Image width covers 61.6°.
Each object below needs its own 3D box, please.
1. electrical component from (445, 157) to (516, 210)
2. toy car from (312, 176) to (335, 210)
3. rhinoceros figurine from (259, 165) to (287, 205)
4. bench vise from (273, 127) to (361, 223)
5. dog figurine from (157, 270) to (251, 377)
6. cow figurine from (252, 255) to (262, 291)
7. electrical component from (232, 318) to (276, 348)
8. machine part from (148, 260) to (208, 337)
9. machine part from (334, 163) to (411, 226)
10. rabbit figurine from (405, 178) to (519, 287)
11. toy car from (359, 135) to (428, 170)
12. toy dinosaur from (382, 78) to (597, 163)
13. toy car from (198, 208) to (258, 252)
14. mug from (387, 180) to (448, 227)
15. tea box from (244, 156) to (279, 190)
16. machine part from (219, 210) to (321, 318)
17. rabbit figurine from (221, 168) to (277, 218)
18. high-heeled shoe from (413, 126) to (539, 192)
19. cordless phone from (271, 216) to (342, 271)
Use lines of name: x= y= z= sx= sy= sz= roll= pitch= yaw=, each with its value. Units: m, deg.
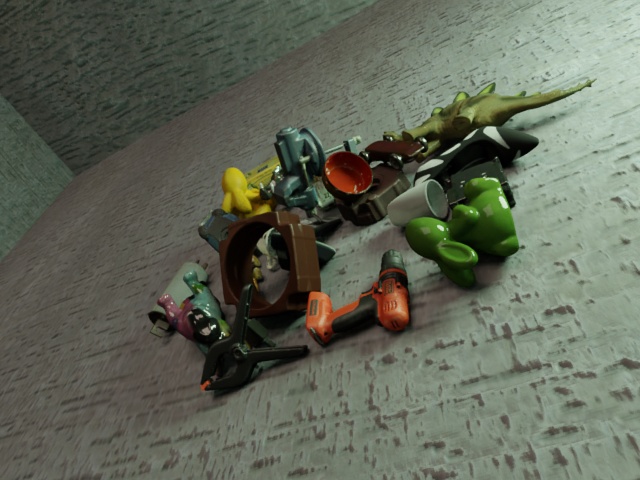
electrical component: x=0.301 y=-0.087 z=1.013 sx=0.115 sy=0.058 sz=0.134 roll=-25 pitch=30 yaw=21
toy car: x=-0.010 y=-0.163 z=1.377 sx=0.073 sy=0.056 sz=0.202 roll=-28 pitch=60 yaw=6
rhinoceros figurine: x=-0.080 y=-0.159 z=1.457 sx=0.190 sy=0.112 sz=0.073 roll=-39 pitch=30 yaw=-25
bench vise: x=0.001 y=-0.173 z=1.260 sx=0.241 sy=0.223 sz=0.129 roll=-26 pitch=12 yaw=-20
dog figurine: x=-0.231 y=0.184 z=1.115 sx=0.108 sy=0.191 sz=0.219 roll=-38 pitch=63 yaw=-14
cow figurine: x=-0.188 y=0.086 z=1.240 sx=0.098 sy=0.068 sz=0.167 roll=-36 pitch=25 yaw=8
electrical component: x=-0.128 y=0.182 z=1.039 sx=0.021 sy=0.094 sz=0.063 roll=-47 pitch=-6 yaw=-37
machine part: x=-0.345 y=0.136 z=1.317 sx=0.079 sy=0.079 sz=0.243 roll=-13 pitch=36 yaw=34
machine part: x=0.118 y=-0.110 z=1.236 sx=0.179 sy=0.056 sz=0.179 roll=-25 pitch=29 yaw=15
rabbit figurine: x=0.232 y=-0.001 z=0.898 sx=0.170 sy=0.121 sz=0.159 roll=-12 pitch=55 yaw=9
toy car: x=0.166 y=-0.196 z=1.216 sx=0.089 sy=0.053 sz=0.202 roll=-33 pitch=24 yaw=-16
toy dinosaur: x=0.352 y=-0.276 z=1.203 sx=0.472 sy=0.104 sz=0.198 roll=-1 pitch=39 yaw=38
toy car: x=-0.227 y=-0.004 z=1.373 sx=0.109 sy=0.162 sz=0.103 roll=-56 pitch=-12 yaw=-10
mug: x=0.195 y=-0.070 z=1.080 sx=0.107 sy=0.080 sz=0.109 roll=-18 pitch=8 yaw=37
tea box: x=-0.140 y=-0.172 z=1.551 sx=0.170 sy=0.098 sz=0.068 roll=-30 pitch=28 yaw=11
machine part: x=-0.102 y=0.052 z=1.080 sx=0.202 sy=0.087 sz=0.201 roll=-14 pitch=79 yaw=35
rabbit figurine: x=-0.215 y=-0.109 z=1.456 sx=0.122 sy=0.173 sz=0.162 roll=-15 pitch=29 yaw=24
high-heeled shoe: x=0.302 y=-0.147 z=1.083 sx=0.249 sy=0.086 sz=0.145 roll=-4 pitch=43 yaw=49
cordless phone: x=-0.002 y=-0.004 z=1.191 sx=0.184 sy=0.088 sz=0.147 roll=-29 pitch=23 yaw=-32
